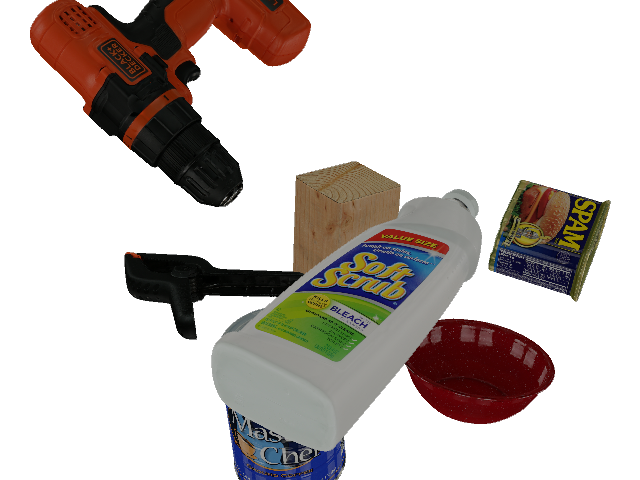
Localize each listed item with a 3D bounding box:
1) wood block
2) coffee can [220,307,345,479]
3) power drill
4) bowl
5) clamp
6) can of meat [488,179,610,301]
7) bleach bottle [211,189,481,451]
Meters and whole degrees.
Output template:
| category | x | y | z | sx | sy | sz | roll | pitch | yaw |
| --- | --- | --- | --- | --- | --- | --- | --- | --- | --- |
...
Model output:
| category | x | y | z | sx | sy | sz | roll | pitch | yaw |
| --- | --- | --- | --- | --- | --- | --- | --- | --- | --- |
| wood block | 0.027 | 0.025 | 1.251 | 0.090 | 0.206 | 0.090 | -16 | 32 | -32 |
| coffee can | -0.031 | 0.142 | 0.922 | 0.103 | 0.140 | 0.103 | -2 | 39 | 2 |
| power drill | -0.088 | -0.128 | 0.778 | 0.187 | 0.184 | 0.057 | -44 | -1 | -42 |
| bowl | 0.159 | 0.143 | 1.114 | 0.162 | 0.055 | 0.162 | 5 | 25 | -2 |
| clamp | -0.138 | 0.048 | 1.085 | 0.210 | 0.036 | 0.164 | 12 | 21 | 35 |
| can of meat | 0.208 | -0.003 | 0.970 | 0.084 | 0.057 | 0.102 | 18 | 47 | 17 |
| bleach bottle | 0.037 | 0.036 | 0.760 | 0.103 | 0.068 | 0.250 | 22 | 45 | 25 |
